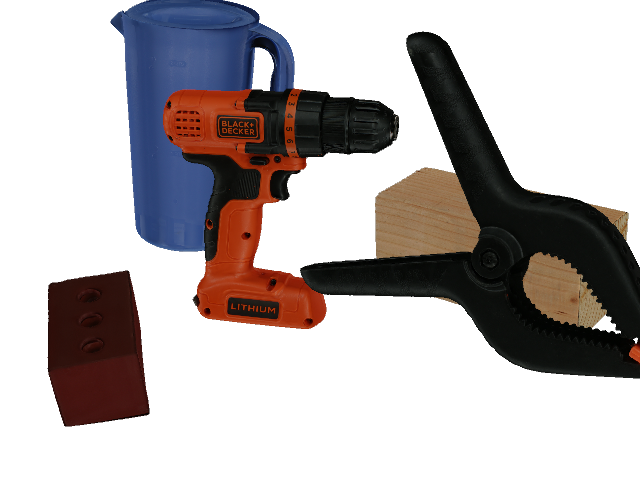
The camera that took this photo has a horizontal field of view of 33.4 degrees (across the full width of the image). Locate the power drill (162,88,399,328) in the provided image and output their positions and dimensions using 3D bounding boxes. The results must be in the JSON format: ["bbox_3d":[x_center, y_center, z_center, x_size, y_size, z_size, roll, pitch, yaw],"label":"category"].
[{"bbox_3d":[-0.032,-0.027,0.843,0.184,0.188,0.057,5,17,14],"label":"power drill"}]

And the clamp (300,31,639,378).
[{"bbox_3d":[0.095,-0.004,0.562,0.210,0.165,0.036,29,25,25],"label":"clamp"}]

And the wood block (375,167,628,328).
[{"bbox_3d":[0.159,0.006,0.963,0.206,0.090,0.090,16,31,35],"label":"wood block"}]

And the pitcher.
[{"bbox_3d":[-0.122,-0.115,1.071,0.144,0.243,0.149,-10,28,-28],"label":"pitcher"}]

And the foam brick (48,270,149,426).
[{"bbox_3d":[-0.136,0.066,0.651,0.053,0.051,0.078,-9,40,-8],"label":"foam brick"}]
